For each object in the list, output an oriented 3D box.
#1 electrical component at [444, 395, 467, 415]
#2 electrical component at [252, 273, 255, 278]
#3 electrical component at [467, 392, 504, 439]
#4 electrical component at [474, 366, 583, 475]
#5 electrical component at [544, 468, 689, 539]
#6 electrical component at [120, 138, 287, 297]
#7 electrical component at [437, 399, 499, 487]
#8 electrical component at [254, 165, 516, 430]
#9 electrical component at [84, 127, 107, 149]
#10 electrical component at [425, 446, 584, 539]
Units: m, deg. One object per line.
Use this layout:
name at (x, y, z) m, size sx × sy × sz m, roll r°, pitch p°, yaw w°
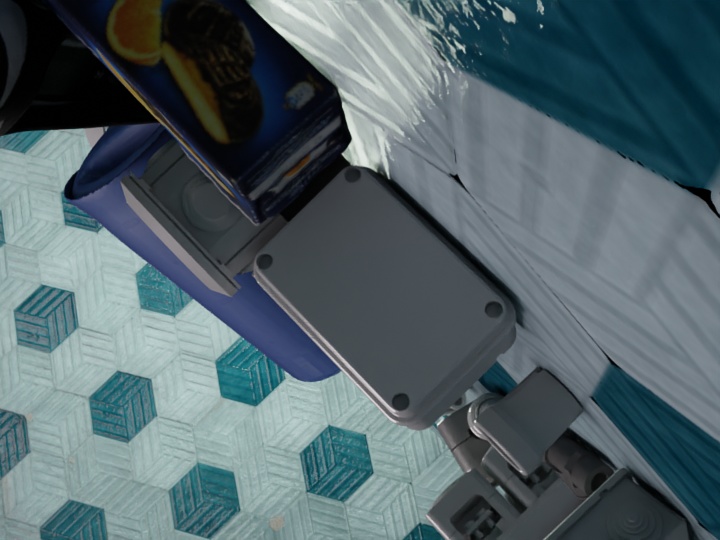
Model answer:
electrical component at (0.077, 0.114, 0.993) m, size 0.048 × 0.048 × 0.062 m, roll 48°, pitch 168°, yaw -20°
electrical component at (-0.031, -0.022, 0.665) m, size 0.064 × 0.081 × 0.042 m, roll 22°, pitch 169°, yaw 13°
electrical component at (0.099, 0.109, 0.808) m, size 0.035 × 0.035 × 0.061 m, roll 45°, pitch 172°, yaw 12°
electrical component at (0.091, 0.080, 0.575) m, size 0.040 × 0.046 × 0.040 m, roll 46°, pitch 175°, yaw 5°
electrical component at (0.141, 0.174, 0.602) m, size 0.048 × 0.100 × 0.099 m, roll 36°, pitch 158°, yaw 43°
electrical component at (-0.078, -0.029, 0.541) m, size 0.080 × 0.051 × 0.080 m, roll 46°, pitch 175°, yaw 5°
electrical component at (0.104, 0.145, 0.883) m, size 0.059 × 0.054 × 0.095 m, roll 59°, pitch 179°, yaw 19°
electrical component at (0.013, 0.014, 0.519) m, size 0.113 × 0.078 × 0.057 m, roll 45°, pitch 178°, yaw 18°
electrical component at (-0.170, -0.123, 0.857) m, size 0.064 × 0.099 × 0.099 m, roll 30°, pitch 164°, yaw 53°
electrical component at (0.122, 0.185, 0.818) m, size 0.060 × 0.105 × 0.186 m, roll 44°, pitch 174°, yaw 30°
